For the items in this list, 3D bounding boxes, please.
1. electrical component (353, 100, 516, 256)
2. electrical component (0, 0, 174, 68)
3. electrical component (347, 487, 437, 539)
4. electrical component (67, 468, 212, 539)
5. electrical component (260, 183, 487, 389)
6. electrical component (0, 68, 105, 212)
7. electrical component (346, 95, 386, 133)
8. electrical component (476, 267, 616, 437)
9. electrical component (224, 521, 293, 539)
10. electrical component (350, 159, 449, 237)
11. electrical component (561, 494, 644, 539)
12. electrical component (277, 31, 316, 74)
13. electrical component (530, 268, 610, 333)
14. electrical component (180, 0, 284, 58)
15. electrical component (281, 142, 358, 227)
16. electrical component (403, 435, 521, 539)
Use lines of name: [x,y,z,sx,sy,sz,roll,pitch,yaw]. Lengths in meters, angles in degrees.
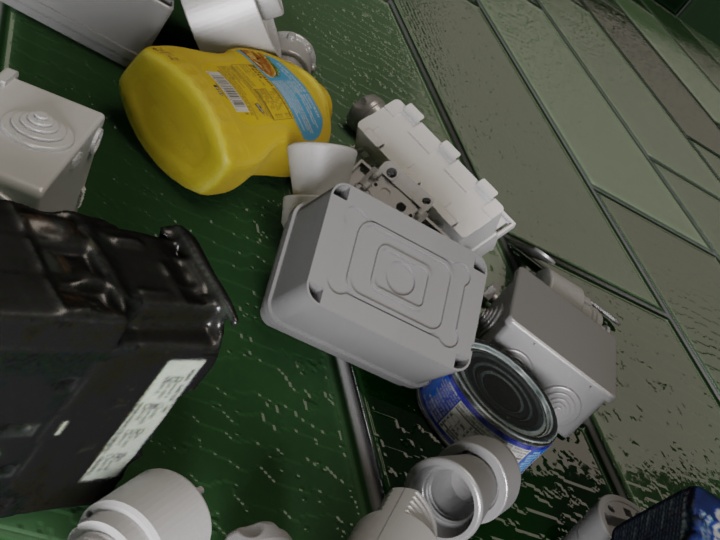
electrical component: [0.047,-0.061,0.788,0.079,0.063,0.121,-34,70,-21]
electrical component: [-0.185,-0.204,0.735,0.109,0.056,0.108,26,29,-25]
electrical component: [0.013,0.130,0.478,0.043,0.043,0.081,40,26,2]
electrical component: [-0.088,0.103,0.394,0.040,0.040,0.078,44,27,9]
electrical component: [0.008,0.012,0.611,0.113,0.057,0.078,27,61,-24]
electrical component: [-0.150,-0.024,0.450,0.048,0.099,0.099,22,29,-7]
electrical component: [0.019,-0.113,0.882,0.061,0.035,0.035,47,27,10]
electrical component: [0.125,0.056,0.734,0.100,0.048,0.099,37,26,-4]
electrical component: [-0.035,0.132,0.423,0.035,0.035,0.061,14,38,-41]
electrical component: [0.018,-0.038,0.717,0.081,0.042,0.063,41,-17,6]
electrical component: [0.136,0.159,0.588,0.055,0.047,0.055,30,27,-18]
electrical component: [-0.059,-0.151,0.831,0.048,0.048,0.062,29,35,-20]
electrical component: [0.159,0.031,0.827,0.078,0.040,0.040,30,28,-17]
electrical component: [-0.090,-0.195,0.780,0.108,0.060,0.108,-17,90,-85]
electrical component: [-0.026,-0.049,0.676,0.045,0.055,0.045,4,-3,0]
electrical component: [0.054,0.112,0.558,0.045,0.045,0.055,48,27,17]
